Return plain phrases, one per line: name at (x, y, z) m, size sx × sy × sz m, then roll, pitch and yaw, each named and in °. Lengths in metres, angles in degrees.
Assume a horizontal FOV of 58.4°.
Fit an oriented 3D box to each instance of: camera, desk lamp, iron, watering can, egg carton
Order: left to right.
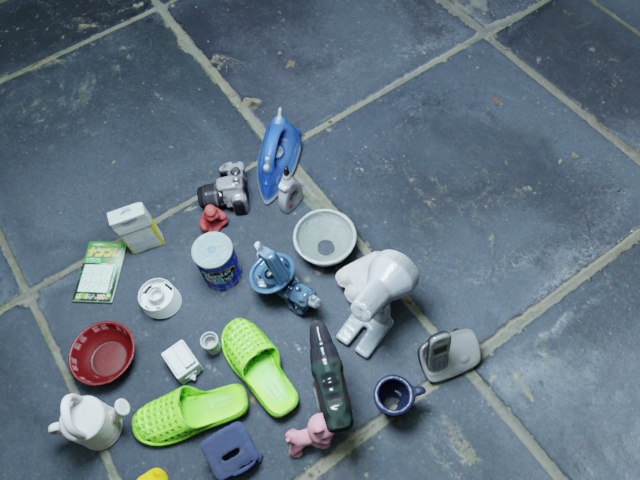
watering can at (-0.509, 0.391, 1.258) m, size 0.173 × 0.194 × 0.100 m, roll -34°, pitch 65°, yaw -15°
camera at (-0.271, -0.146, 1.594) m, size 0.137 × 0.101 × 0.143 m, roll -8°, pitch 61°, yaw -1°
iron at (-0.129, -0.242, 1.616) m, size 0.118 × 0.141 × 0.258 m, roll 7°, pitch 62°, yaw 7°
egg carton at (0.121, 0.097, 1.459) m, size 0.150 × 0.069 × 0.107 m, roll -27°, pitch 63°, yaw -11°
desk lamp at (0.134, 0.149, 1.347) m, size 0.117 × 0.214 × 0.203 m, roll 31°, pitch 67°, yaw 19°

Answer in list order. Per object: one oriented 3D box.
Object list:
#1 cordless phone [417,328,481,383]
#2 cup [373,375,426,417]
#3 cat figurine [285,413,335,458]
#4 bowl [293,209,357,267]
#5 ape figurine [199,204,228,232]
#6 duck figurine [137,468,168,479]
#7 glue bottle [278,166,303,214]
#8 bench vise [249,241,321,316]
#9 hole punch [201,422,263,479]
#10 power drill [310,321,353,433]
cordless phone at (0.300, 0.245, 1.302) m, size 0.147 × 0.185 × 0.094 m, roll -22°, pitch 62°, yaw -9°
cup at (0.178, 0.359, 1.297) m, size 0.118 × 0.095 × 0.091 m, roll -11°, pitch 61°, yaw -3°
cat figurine at (-0.017, 0.424, 1.259) m, size 0.128 × 0.118 × 0.067 m, roll -18°, pitch 62°, yaw -7°
bowl at (0.014, 0.005, 1.511) m, size 0.167 × 0.075 × 0.167 m, roll -1°, pitch 61°, yaw 2°
ape figurine at (-0.293, -0.062, 1.554) m, size 0.078 × 0.092 × 0.076 m, roll -9°, pitch 61°, yaw -2°
duck figurine at (-0.377, 0.540, 1.232) m, size 0.077 × 0.086 × 0.105 m, roll 28°, pitch 66°, yaw 17°
glue bottle at (-0.085, -0.144, 1.542) m, size 0.037 × 0.173 × 0.078 m, roll 31°, pitch 67°, yaw 18°
bench vise at (-0.085, 0.082, 1.392) m, size 0.207 × 0.220 × 0.121 m, roll 15°, pitch 63°, yaw 11°
hole punch at (-0.193, 0.467, 1.259) m, size 0.109 × 0.091 × 0.101 m, roll -28°, pitch 63°, yaw -12°
power drill at (0.020, 0.316, 1.264) m, size 0.075 × 0.208 × 0.229 m, roll -14°, pitch 61°, yaw -4°
